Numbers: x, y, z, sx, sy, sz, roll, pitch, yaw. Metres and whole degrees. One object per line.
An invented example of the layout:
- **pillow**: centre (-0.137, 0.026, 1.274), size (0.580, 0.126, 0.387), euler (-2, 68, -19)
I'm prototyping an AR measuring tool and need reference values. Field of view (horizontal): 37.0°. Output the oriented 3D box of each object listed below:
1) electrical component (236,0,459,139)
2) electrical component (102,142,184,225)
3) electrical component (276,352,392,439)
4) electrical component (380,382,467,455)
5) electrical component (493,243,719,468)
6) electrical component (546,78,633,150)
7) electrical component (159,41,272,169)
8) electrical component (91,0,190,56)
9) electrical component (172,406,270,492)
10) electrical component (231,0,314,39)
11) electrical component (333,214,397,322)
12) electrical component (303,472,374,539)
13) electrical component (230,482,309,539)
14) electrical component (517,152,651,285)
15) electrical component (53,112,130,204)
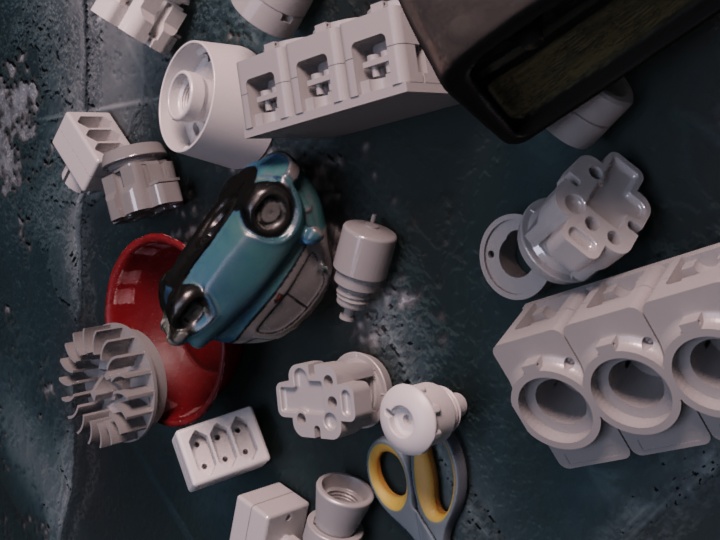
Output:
- **electrical component**: centre (-0.001, -0.133, 0.727), size (0.150, 0.089, 0.061), euler (-8, 89, 43)
- **electrical component**: centre (-0.190, -0.077, 0.929), size (0.078, 0.058, 0.057), euler (-17, 87, 43)
- **electrical component**: centre (-0.014, 0.091, 0.788), size (0.078, 0.057, 0.058), euler (-3, 93, 43)
- **electrical component**: centre (0.048, 0.097, 0.729), size (0.048, 0.062, 0.048), euler (6, 99, 42)
- **electrical component**: centre (0.161, 0.052, 0.600), size (0.150, 0.062, 0.089), euler (-21, 105, 42)
- **electrical component**: centre (0.099, -0.126, 0.662), size (0.073, 0.052, 0.138), euler (-49, 65, 35)
- **electrical component**: centre (-0.118, -0.134, 0.868), size (0.099, 0.064, 0.099), euler (-10, 78, 51)
- **electrical component**: centre (-0.176, -0.220, 0.891), size (0.058, 0.078, 0.057), euler (37, 97, 34)
- **electrical component**: centre (-0.118, 0.151, 0.891), size (0.076, 0.066, 0.047), euler (128, 123, -67)
- **electrical component**: centre (-0.061, -0.207, 0.798), size (0.055, 0.055, 0.047), euler (53, 123, 24)
- **electrical component**: centre (0.000, 0.000, 0.776), size (0.040, 0.040, 0.078), euler (30, 115, 36)
- **electrical component**: centre (-0.017, 0.188, 0.812), size (0.045, 0.045, 0.055), euler (30, 115, 36)
- **electrical component**: centre (-0.063, 0.227, 0.857), size (0.076, 0.047, 0.083), euler (25, 112, 38)
- **electrical component**: centre (0.129, -0.026, 0.637), size (0.058, 0.078, 0.057), euler (38, 147, -1)
- **electrical component**: centre (-0.249, -0.095, 0.987), size (0.065, 0.047, 0.076), euler (54, 127, 24)
